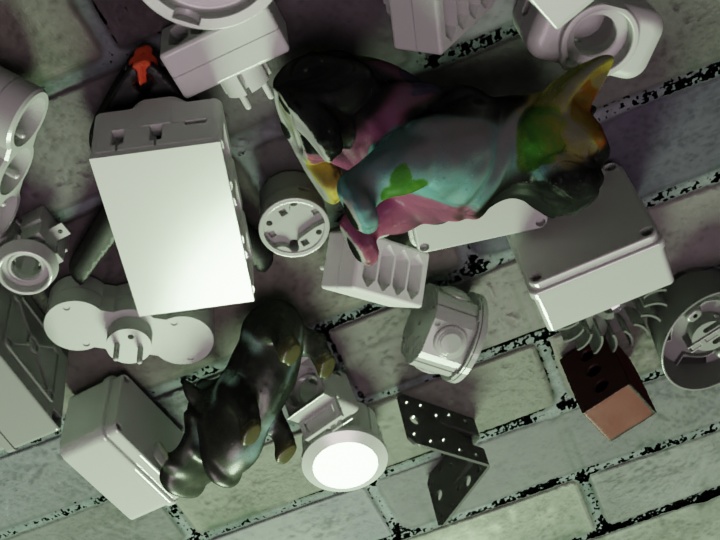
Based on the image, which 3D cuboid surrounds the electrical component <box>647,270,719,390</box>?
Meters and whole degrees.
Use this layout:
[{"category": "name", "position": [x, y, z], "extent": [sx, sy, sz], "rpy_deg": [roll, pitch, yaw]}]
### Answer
[{"category": "electrical component", "position": [0.308, 0.052, 0.963], "extent": [0.099, 0.064, 0.099], "rpy_deg": [-4, 126, -5]}]

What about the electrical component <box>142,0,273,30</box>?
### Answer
[{"category": "electrical component", "position": [-0.102, -0.221, 0.710], "extent": [0.108, 0.060, 0.108], "rpy_deg": [-4, 126, -5]}]

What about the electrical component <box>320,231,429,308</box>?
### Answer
[{"category": "electrical component", "position": [0.000, 0.000, 0.886], "extent": [0.076, 0.047, 0.083], "rpy_deg": [1, 169, 45]}]

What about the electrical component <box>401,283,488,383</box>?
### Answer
[{"category": "electrical component", "position": [0.073, 0.053, 0.923], "extent": [0.051, 0.080, 0.080], "rpy_deg": [19, 121, -14]}]

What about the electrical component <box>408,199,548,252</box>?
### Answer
[{"category": "electrical component", "position": [0.088, -0.067, 0.850], "extent": [0.113, 0.057, 0.078], "rpy_deg": [-12, 127, 1]}]

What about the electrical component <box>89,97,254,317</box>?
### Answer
[{"category": "electrical component", "position": [-0.133, -0.045, 0.784], "extent": [0.089, 0.061, 0.150], "rpy_deg": [-8, 133, -1]}]

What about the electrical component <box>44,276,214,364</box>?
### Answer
[{"category": "electrical component", "position": [-0.190, 0.052, 0.888], "extent": [0.138, 0.073, 0.052], "rpy_deg": [9, 124, -14]}]

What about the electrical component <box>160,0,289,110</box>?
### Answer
[{"category": "electrical component", "position": [-0.088, -0.149, 0.772], "extent": [0.083, 0.047, 0.075], "rpy_deg": [-23, 126, 9]}]

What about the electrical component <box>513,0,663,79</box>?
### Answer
[{"category": "electrical component", "position": [0.166, -0.177, 0.779], "extent": [0.095, 0.059, 0.053], "rpy_deg": [10, 124, -15]}]

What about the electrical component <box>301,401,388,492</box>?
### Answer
[{"category": "electrical component", "position": [-0.016, 0.165, 1.009], "extent": [0.080, 0.051, 0.080], "rpy_deg": [-4, 126, -5]}]

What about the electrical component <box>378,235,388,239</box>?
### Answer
[{"category": "electrical component", "position": [0.006, -0.054, 0.843], "extent": [0.044, 0.065, 0.044], "rpy_deg": [-4, 108, -12]}]

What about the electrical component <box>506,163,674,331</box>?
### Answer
[{"category": "electrical component", "position": [0.180, -0.020, 0.866], "extent": [0.109, 0.108, 0.056], "rpy_deg": [-23, 128, 9]}]

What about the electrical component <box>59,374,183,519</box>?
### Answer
[{"category": "electrical component", "position": [-0.207, 0.157, 0.961], "extent": [0.057, 0.078, 0.113], "rpy_deg": [-26, 125, 14]}]

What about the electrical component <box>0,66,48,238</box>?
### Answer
[{"category": "electrical component", "position": [-0.285, -0.089, 0.788], "extent": [0.074, 0.052, 0.138], "rpy_deg": [28, 121, 1]}]

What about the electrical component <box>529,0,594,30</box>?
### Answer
[{"category": "electrical component", "position": [0.108, -0.229, 0.703], "extent": [0.056, 0.108, 0.109], "rpy_deg": [-38, 122, 21]}]

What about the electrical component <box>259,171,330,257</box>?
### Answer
[{"category": "electrical component", "position": [-0.054, -0.046, 0.852], "extent": [0.055, 0.047, 0.055], "rpy_deg": [-4, 126, -5]}]

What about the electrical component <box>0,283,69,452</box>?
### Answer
[{"category": "electrical component", "position": [-0.288, 0.070, 0.867], "extent": [0.056, 0.108, 0.108], "rpy_deg": [-22, 126, 5]}]

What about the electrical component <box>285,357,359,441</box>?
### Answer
[{"category": "electrical component", "position": [-0.037, 0.110, 0.956], "extent": [0.042, 0.081, 0.064], "rpy_deg": [-35, 145, 17]}]

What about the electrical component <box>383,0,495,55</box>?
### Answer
[{"category": "electrical component", "position": [0.041, -0.193, 0.748], "extent": [0.076, 0.083, 0.047], "rpy_deg": [15, 133, 29]}]

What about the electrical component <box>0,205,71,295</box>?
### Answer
[{"category": "electrical component", "position": [-0.259, -0.013, 0.842], "extent": [0.066, 0.055, 0.048], "rpy_deg": [-26, 125, 11]}]
